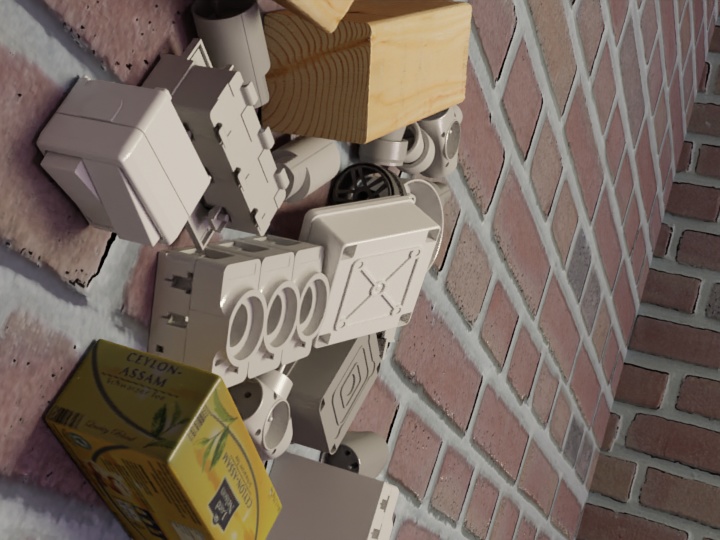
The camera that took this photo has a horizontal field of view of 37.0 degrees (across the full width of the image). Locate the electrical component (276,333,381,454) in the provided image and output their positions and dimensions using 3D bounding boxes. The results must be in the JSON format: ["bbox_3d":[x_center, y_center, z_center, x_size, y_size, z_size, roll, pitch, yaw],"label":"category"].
[{"bbox_3d":[-0.033,0.095,0.952,0.113,0.057,0.078,-58,151,-38],"label":"electrical component"}]

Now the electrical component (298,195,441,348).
[{"bbox_3d":[0.000,0.000,0.902,0.109,0.056,0.108,-12,132,-37],"label":"electrical component"}]

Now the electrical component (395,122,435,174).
[{"bbox_3d":[0.045,-0.120,1.034,0.055,0.045,0.045,30,74,-66],"label":"electrical component"}]

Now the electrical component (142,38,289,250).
[{"bbox_3d":[-0.095,-0.078,0.707,0.121,0.063,0.078,72,38,-51],"label":"electrical component"}]

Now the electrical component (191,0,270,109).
[{"bbox_3d":[-0.083,-0.144,0.725,0.043,0.043,0.081,-57,150,-39],"label":"electrical component"}]

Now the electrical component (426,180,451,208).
[{"bbox_3d":[0.063,-0.069,1.106,0.081,0.043,0.043,-33,131,-59],"label":"electrical component"}]

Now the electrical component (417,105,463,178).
[{"bbox_3d":[0.082,-0.149,1.106,0.077,0.044,0.079,77,33,-47],"label":"electrical component"}]

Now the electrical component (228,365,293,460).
[{"bbox_3d":[-0.079,0.103,0.865,0.079,0.044,0.077,-66,155,-24],"label":"electrical component"}]

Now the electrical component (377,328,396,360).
[{"bbox_3d":[0.007,0.043,1.039,0.064,0.042,0.081,8,94,-64],"label":"electrical component"}]

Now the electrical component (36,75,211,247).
[{"bbox_3d":[-0.135,-0.056,0.627,0.061,0.062,0.096,-64,154,-28],"label":"electrical component"}]

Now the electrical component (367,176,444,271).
[{"bbox_3d":[0.033,-0.040,1.025,0.099,0.064,0.099,-44,141,-53],"label":"electrical component"}]

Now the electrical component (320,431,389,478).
[{"bbox_3d":[-0.008,0.207,1.086,0.077,0.043,0.079,-2,103,-67],"label":"electrical component"}]

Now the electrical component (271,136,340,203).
[{"bbox_3d":[-0.053,-0.075,0.833,0.081,0.043,0.043,-42,139,-54],"label":"electrical component"}]

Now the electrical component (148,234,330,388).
[{"bbox_3d":[-0.084,0.028,0.791,0.150,0.062,0.089,-15,115,-65],"label":"electrical component"}]

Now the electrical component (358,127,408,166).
[{"bbox_3d":[0.023,-0.126,0.980,0.045,0.045,0.055,-20,121,-63],"label":"electrical component"}]

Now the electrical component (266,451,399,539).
[{"bbox_3d":[-0.044,0.267,0.954,0.060,0.105,0.186,42,63,-65],"label":"electrical component"}]
